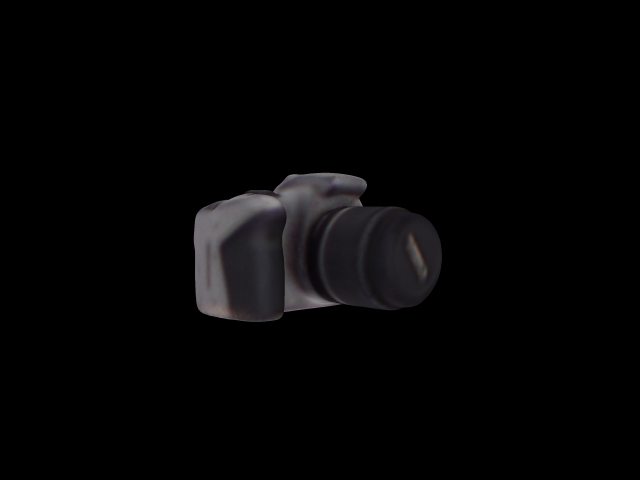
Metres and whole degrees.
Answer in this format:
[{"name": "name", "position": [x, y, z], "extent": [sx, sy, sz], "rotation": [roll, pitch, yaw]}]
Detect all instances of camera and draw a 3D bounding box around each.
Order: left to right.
[{"name": "camera", "position": [0.004, 0.001, 0.400], "extent": [0.144, 0.101, 0.136], "rotation": [-2, 3, -43]}]
